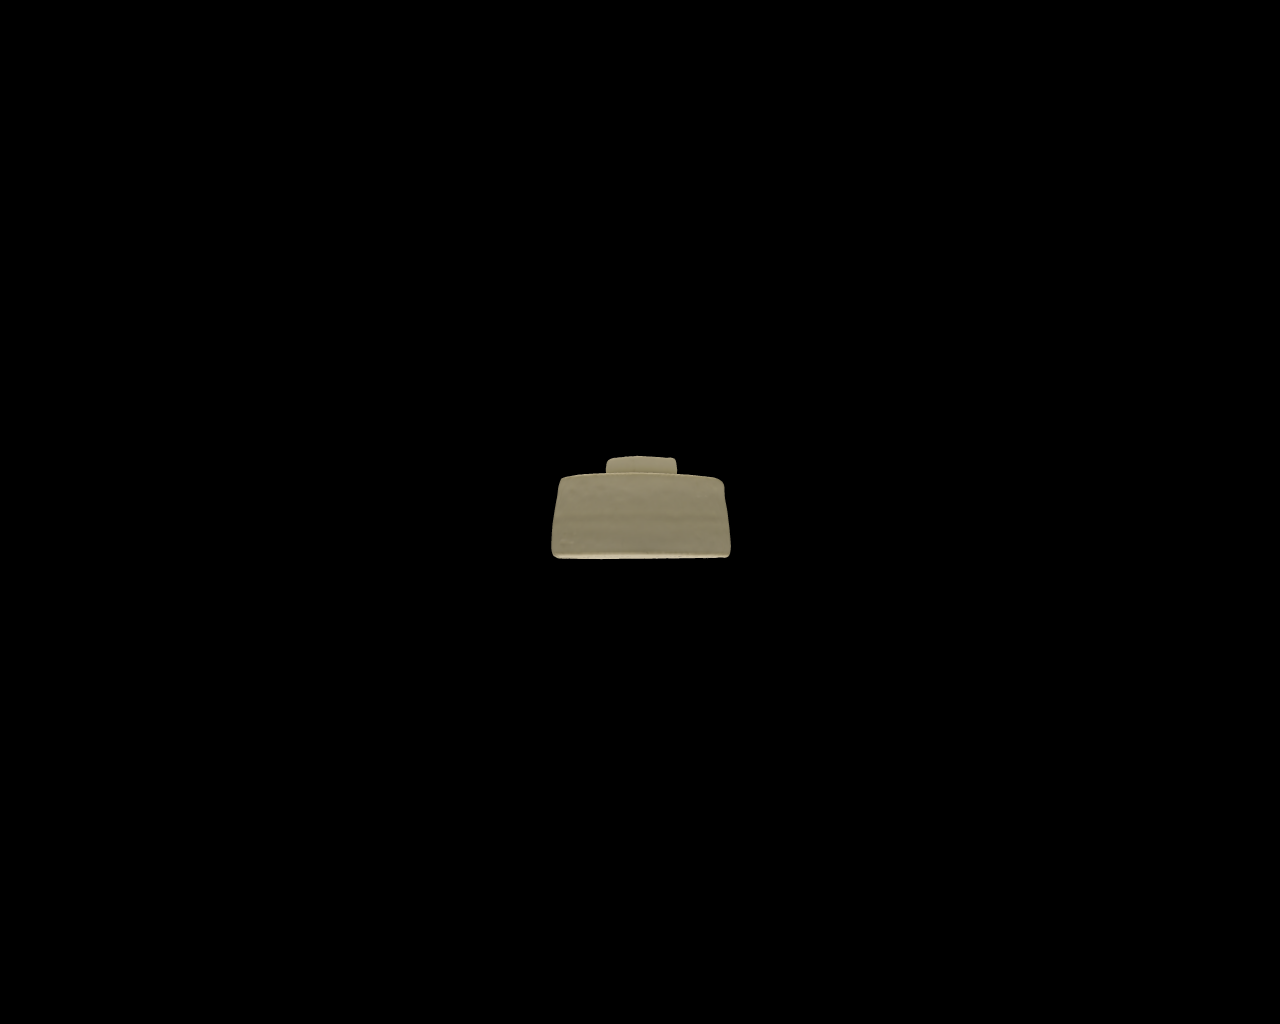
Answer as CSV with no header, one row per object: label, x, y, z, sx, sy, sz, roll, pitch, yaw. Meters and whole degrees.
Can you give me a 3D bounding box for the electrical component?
electrical component,0.001,-0.003,0.650,0.108,0.060,0.108,0,-3,0
